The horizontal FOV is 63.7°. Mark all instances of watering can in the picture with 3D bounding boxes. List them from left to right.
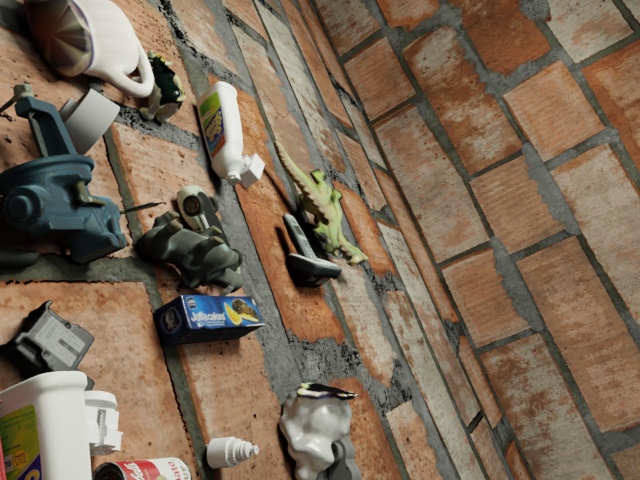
[{"bbox_3d":[-0.426,-0.405,0.915,0.103,0.346,0.227,-29,6,21],"label":"watering can"}]

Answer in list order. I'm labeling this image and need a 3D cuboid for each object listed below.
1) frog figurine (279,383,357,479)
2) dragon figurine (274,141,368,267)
[{"bbox_3d":[-0.009,0.350,0.941,0.137,0.160,0.122,14,-7,-39],"label":"frog figurine"},{"bbox_3d":[0.004,-0.070,1.382,0.121,0.248,0.404,-35,-54,13],"label":"dragon figurine"}]
